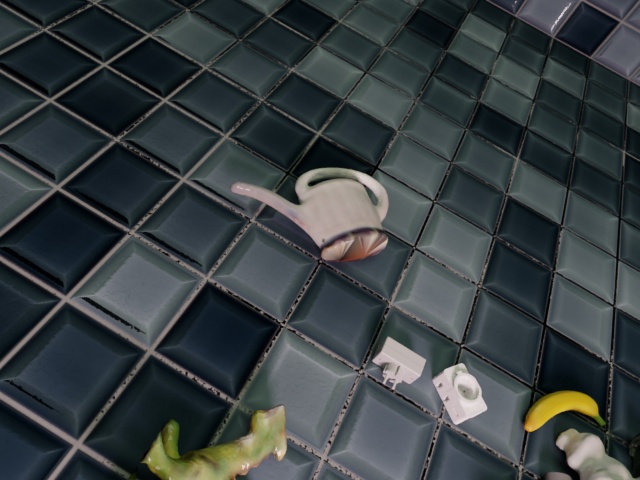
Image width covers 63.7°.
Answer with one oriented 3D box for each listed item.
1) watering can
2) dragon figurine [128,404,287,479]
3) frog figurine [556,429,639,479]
[{"bbox_3d":[0.003,-0.054,1.065,0.349,0.228,0.102,-8,-31,-26],"label":"watering can"},{"bbox_3d":[-0.168,0.392,0.685,0.242,0.419,0.120,34,-38,-5],"label":"dragon figurine"},{"bbox_3d":[0.498,0.421,0.923,0.160,0.121,0.138,20,17,36],"label":"frog figurine"}]
